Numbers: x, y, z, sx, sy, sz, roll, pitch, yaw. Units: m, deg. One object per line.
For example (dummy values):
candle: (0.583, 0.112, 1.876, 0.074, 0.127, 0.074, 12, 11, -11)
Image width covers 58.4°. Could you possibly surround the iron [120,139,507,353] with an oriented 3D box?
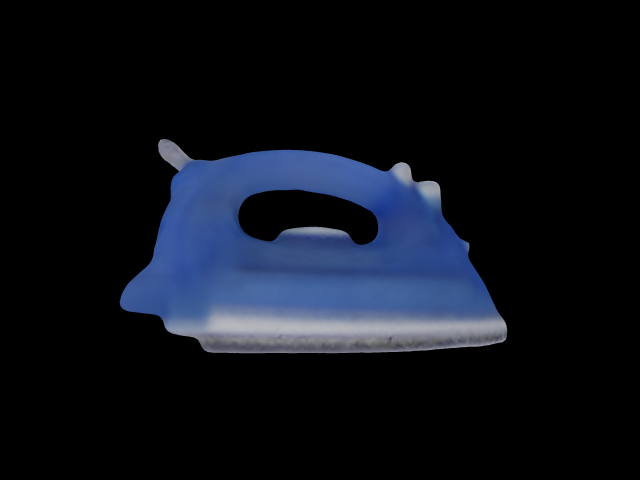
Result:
iron: (0.004, 0.001, 0.400, 0.258, 0.141, 0.118, 0, 0, -4)
